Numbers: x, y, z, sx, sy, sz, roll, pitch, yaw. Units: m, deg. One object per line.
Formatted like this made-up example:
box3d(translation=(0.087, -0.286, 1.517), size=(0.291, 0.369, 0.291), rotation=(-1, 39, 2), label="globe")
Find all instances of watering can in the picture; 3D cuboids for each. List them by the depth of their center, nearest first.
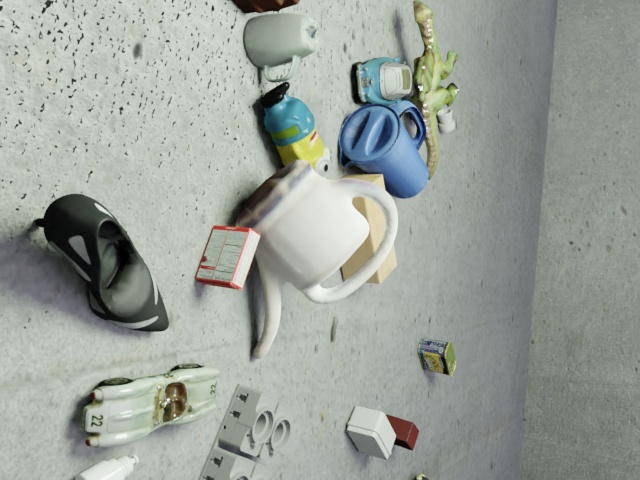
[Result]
box3d(translation=(-0.043, 0.022, 0.810), size=(0.345, 0.223, 0.105), rotation=(-43, 8, 10), label="watering can")

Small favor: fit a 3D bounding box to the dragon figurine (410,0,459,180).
box3d(translation=(0.246, -0.349, 1.209), size=(0.122, 0.410, 0.243), rotation=(0, 2, 25), label="dragon figurine")
